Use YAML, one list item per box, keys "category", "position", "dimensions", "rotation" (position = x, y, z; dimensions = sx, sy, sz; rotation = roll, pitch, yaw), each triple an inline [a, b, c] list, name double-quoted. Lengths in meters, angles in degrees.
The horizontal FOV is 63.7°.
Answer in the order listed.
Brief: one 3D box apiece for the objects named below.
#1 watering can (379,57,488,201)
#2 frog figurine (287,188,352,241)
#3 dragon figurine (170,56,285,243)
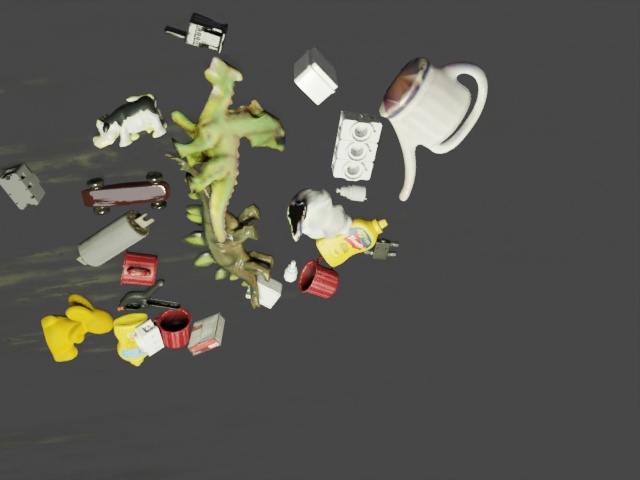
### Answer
- category: "watering can"
  position: [0.228, -0.263, 1.170]
  dimensions: [0.222, 0.344, 0.106]
  rotation: [29, 18, -23]
- category: "frog figurine"
  position: [0.004, -0.066, 1.306]
  dimensions: [0.160, 0.135, 0.124]
  rotation: [-5, 25, -29]
- category: "dragon figurine"
  position: [-0.192, -0.206, 1.167]
  dimensions: [0.243, 0.402, 0.124]
  rotation: [-20, 27, -5]
